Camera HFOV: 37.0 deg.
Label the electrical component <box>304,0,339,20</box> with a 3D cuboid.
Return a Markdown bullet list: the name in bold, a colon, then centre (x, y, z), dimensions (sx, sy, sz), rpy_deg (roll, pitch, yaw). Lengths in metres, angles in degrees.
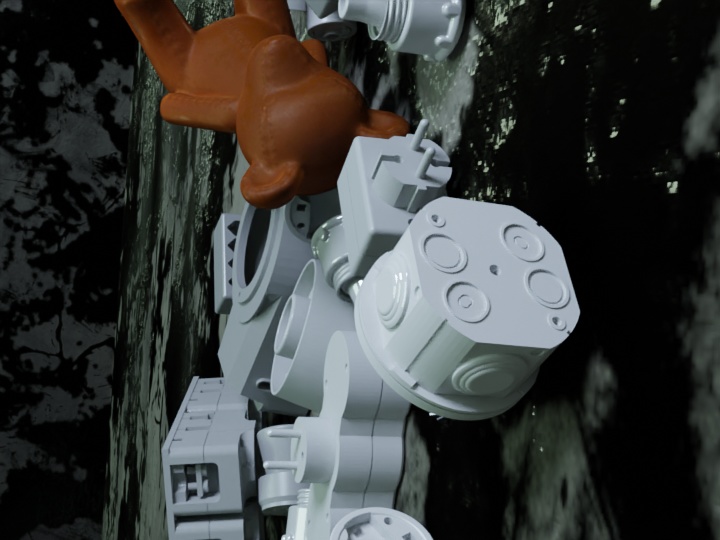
- **electrical component**: centre (0.005, -0.187, 0.566), dimensions (0.048, 0.100, 0.099), rpy_deg (51, 157, 3)

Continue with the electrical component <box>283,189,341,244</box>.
- **electrical component**: centre (-0.023, -0.051, 0.697), dimensions (0.047, 0.055, 0.055), rpy_deg (-100, 22, -50)

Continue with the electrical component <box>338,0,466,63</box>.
- **electrical component**: centre (0.021, -0.134, 0.556), dimensions (0.048, 0.062, 0.048), rpy_deg (-176, 90, -73)

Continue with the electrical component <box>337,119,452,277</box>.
- **electrical component**: centre (0.023, -0.043, 0.552), dimensions (0.076, 0.047, 0.065), rpy_deg (115, 153, -49)

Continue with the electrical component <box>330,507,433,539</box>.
- **electrical component**: centre (0.008, 0.157, 0.547), dimensions (0.055, 0.055, 0.047), rpy_deg (-107, 23, -50)

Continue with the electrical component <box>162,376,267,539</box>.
- **electrical component**: centre (-0.105, 0.155, 0.825), dimensions (0.186, 0.060, 0.105), rpy_deg (-102, 9, -80)

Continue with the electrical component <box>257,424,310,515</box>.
- **electrical component**: centre (-0.049, 0.140, 0.752), dimensions (0.045, 0.045, 0.055), rpy_deg (127, 143, -61)

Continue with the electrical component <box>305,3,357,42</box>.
- **electrical component**: centre (-0.021, -0.192, 0.744), dimensions (0.044, 0.044, 0.065), rpy_deg (148, 119, -69)

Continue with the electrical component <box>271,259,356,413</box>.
- **electrical component**: centre (-0.019, 0.044, 0.684), dimensions (0.099, 0.064, 0.099), rpy_deg (-163, 90, -79)

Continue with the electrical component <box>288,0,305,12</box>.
- **electrical component**: centre (-0.054, -0.249, 0.855), dimensions (0.079, 0.044, 0.077), rpy_deg (-128, 44, -66)

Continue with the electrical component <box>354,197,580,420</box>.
- **electrical component**: centre (0.042, 0.014, 0.425), dimensions (0.051, 0.080, 0.080), rpy_deg (122, 148, -48)

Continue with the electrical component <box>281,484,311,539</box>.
- **electrical component**: centre (-0.023, 0.150, 0.668), dimensions (0.048, 0.048, 0.062), rpy_deg (140, 139, -67)

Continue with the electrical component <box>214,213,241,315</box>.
- **electrical component**: centre (-0.109, 0.004, 0.973), dimensions (0.075, 0.047, 0.083), rpy_deg (127, 143, -58)

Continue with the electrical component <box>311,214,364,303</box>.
- **electrical component**: centre (0.000, 0.000, 0.627), dimensions (0.048, 0.048, 0.062), rpy_deg (115, 146, -50)

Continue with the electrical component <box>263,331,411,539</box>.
- **electrical component**: centre (-0.018, 0.102, 0.608), dimensions (0.052, 0.074, 0.138), rpy_deg (-142, 58, -70)
